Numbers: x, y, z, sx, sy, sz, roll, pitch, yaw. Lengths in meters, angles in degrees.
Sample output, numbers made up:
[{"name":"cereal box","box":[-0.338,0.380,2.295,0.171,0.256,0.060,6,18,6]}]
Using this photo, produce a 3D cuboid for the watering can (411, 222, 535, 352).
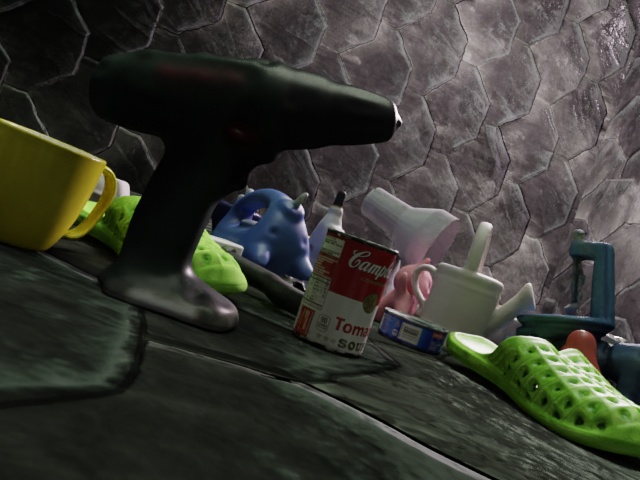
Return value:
[{"name":"watering can","box":[0.225,0.070,0.845,0.173,0.194,0.101,20,0,0]}]

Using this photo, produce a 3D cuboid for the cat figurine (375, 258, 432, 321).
[{"name":"cat figurine","box":[0.137,0.079,0.899,0.067,0.118,0.128,20,0,24]}]

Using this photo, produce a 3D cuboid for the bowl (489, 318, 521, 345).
[{"name":"bowl","box":[0.293,0.157,1.034,0.167,0.075,0.167,20,0,0]}]

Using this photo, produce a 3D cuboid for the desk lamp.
[{"name":"desk lamp","box":[0.124,0.023,1.030,0.202,0.213,0.118,20,0,25]}]

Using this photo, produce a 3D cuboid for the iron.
[{"name":"iron","box":[-0.100,-0.019,0.865,0.119,0.141,0.257,20,0,-35]}]

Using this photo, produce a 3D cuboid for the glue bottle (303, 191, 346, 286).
[{"name":"glue bottle","box":[0.008,0.003,0.912,0.037,0.173,0.077,19,0,-35]}]

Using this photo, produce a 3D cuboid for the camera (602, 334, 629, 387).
[{"name":"camera","box":[0.396,0.181,0.872,0.136,0.101,0.144,20,0,33]}]

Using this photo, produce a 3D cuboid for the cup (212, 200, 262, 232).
[{"name":"cup","box":[-0.172,-0.020,1.050,0.117,0.095,0.092,20,0,36]}]

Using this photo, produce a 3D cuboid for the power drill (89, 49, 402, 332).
[{"name":"power drill","box":[-0.075,-0.044,0.440,0.229,0.208,0.075,20,0,-1]}]

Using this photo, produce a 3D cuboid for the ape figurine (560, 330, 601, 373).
[{"name":"ape figurine","box":[0.297,0.150,0.668,0.077,0.092,0.076,20,0,29]}]

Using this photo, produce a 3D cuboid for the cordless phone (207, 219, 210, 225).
[{"name":"cordless phone","box":[-0.217,-0.084,0.922,0.094,0.185,0.147,20,0,-33]}]

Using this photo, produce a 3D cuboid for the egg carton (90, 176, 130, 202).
[{"name":"egg carton","box":[-0.373,-0.078,0.927,0.107,0.069,0.150,20,0,-6]}]

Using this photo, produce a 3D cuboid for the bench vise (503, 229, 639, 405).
[{"name":"bench vise","box":[0.363,0.106,0.748,0.206,0.220,0.122,20,0,25]}]
